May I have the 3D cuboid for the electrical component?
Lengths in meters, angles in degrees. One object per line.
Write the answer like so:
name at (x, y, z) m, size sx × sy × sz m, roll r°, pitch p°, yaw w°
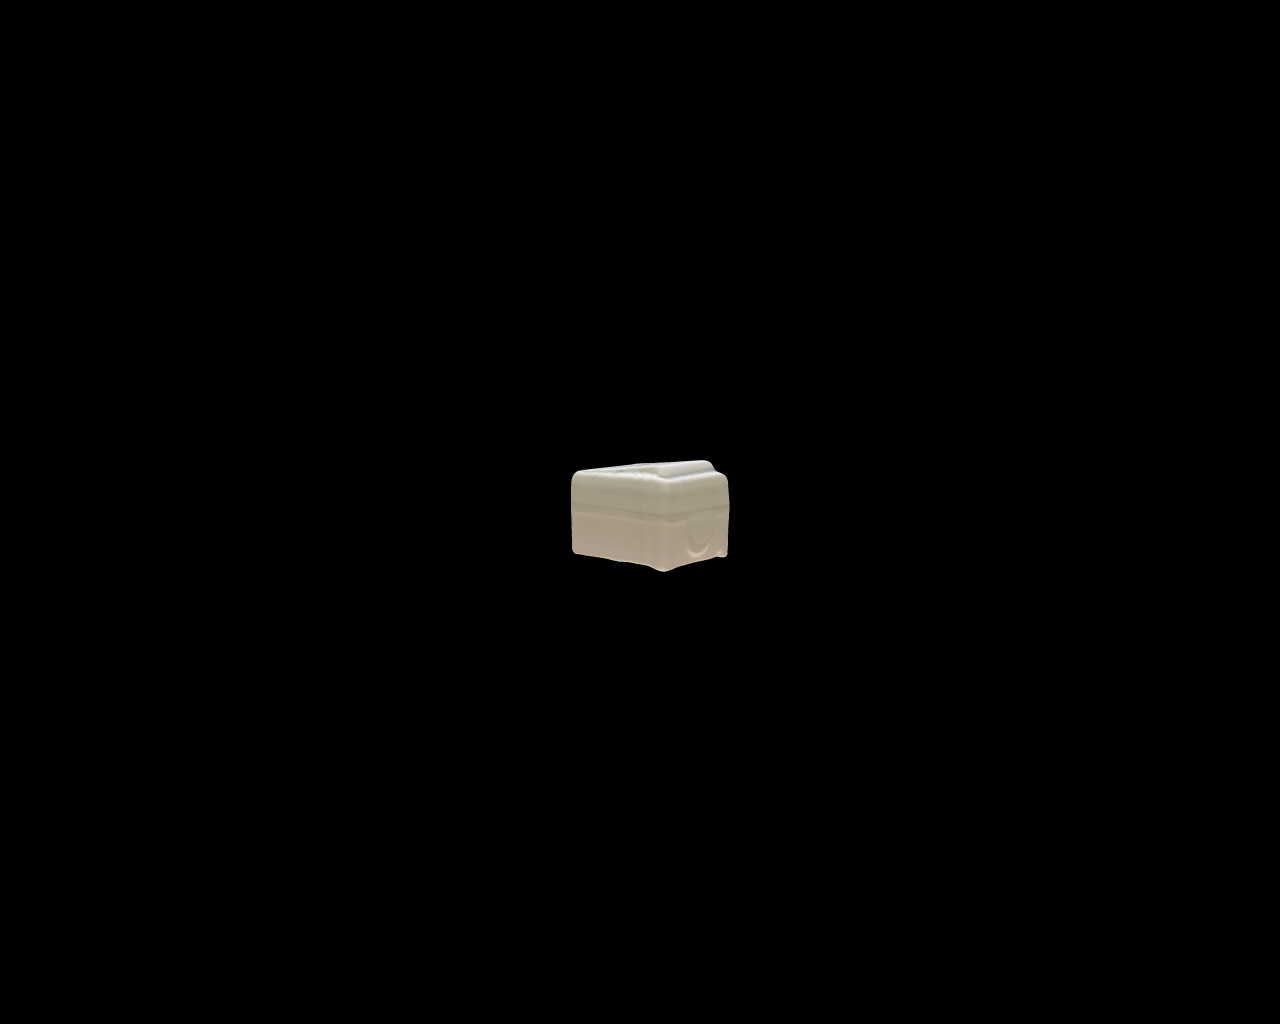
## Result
electrical component at (0.001, -0.003, 0.650) m, size 0.096 × 0.061 × 0.062 m, roll 8°, pitch 12°, yaw 43°
